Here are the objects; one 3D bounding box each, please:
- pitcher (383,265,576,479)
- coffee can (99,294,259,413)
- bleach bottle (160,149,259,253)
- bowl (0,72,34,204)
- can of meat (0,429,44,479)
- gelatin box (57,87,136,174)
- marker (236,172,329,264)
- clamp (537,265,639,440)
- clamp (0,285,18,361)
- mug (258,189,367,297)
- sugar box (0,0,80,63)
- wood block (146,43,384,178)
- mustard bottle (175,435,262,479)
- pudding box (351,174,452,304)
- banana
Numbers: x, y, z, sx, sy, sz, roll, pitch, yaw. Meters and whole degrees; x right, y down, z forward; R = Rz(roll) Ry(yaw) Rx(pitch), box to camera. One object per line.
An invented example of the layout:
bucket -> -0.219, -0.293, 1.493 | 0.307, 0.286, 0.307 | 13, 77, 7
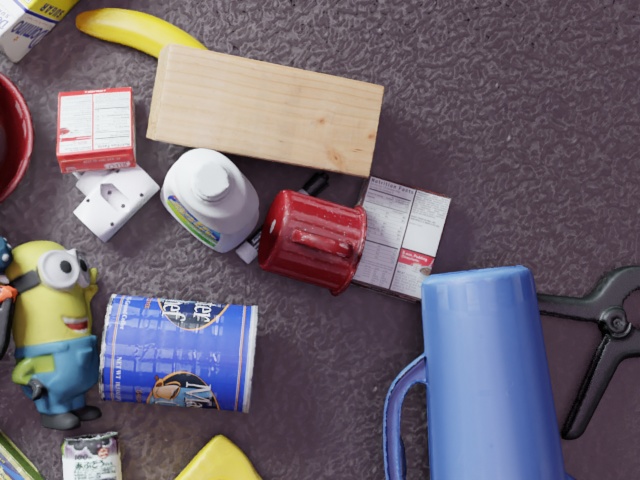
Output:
pitcher -> 0.150, 0.151, 1.016 | 0.148, 0.145, 0.243 | -3, 86, -45
coffee can -> -0.132, 0.108, 1.017 | 0.140, 0.103, 0.103 | 5, 85, -4
bleach bottle -> -0.100, -0.043, 0.956 | 0.102, 0.251, 0.068 | 43, 84, 0
bowl -> -0.356, -0.096, 1.040 | 0.162, 0.055, 0.162 | 0, 86, -4
can of meat -> -0.322, 0.230, 1.013 | 0.102, 0.057, 0.084 | 44, 82, 8
gelatin box -> -0.218, -0.107, 1.044 | 0.073, 0.030, 0.089 | -6, 52, -4
marker -> -0.036, -0.024, 1.076 | 0.121, 0.020, 0.020 | -45, 90, -6
clamp -> 0.287, 0.079, 1.082 | 0.210, 0.036, 0.164 | -34, 87, -5
clamp -> -0.351, 0.100, 0.973 | 0.120, 0.039, 0.171 | 37, 86, -13
mug -> -0.007, 0.001, 1.019 | 0.081, 0.117, 0.093 | 16, 93, -16
sugar box -> -0.258, -0.255, 1.041 | 0.048, 0.093, 0.176 | 41, 85, 0
wood block -> -0.054, -0.122, 1.022 | 0.206, 0.091, 0.090 | 9, 94, -14
mustard bottle -> -0.058, 0.285, 1.031 | 0.191, 0.058, 0.096 | 42, 82, -1
pudding box -> 0.074, -0.001, 1.073 | 0.090, 0.039, 0.113 | 16, 83, -3
banana -> -0.152, -0.180, 1.070 | 0.198, 0.037, 0.069 | 41, 83, 0
